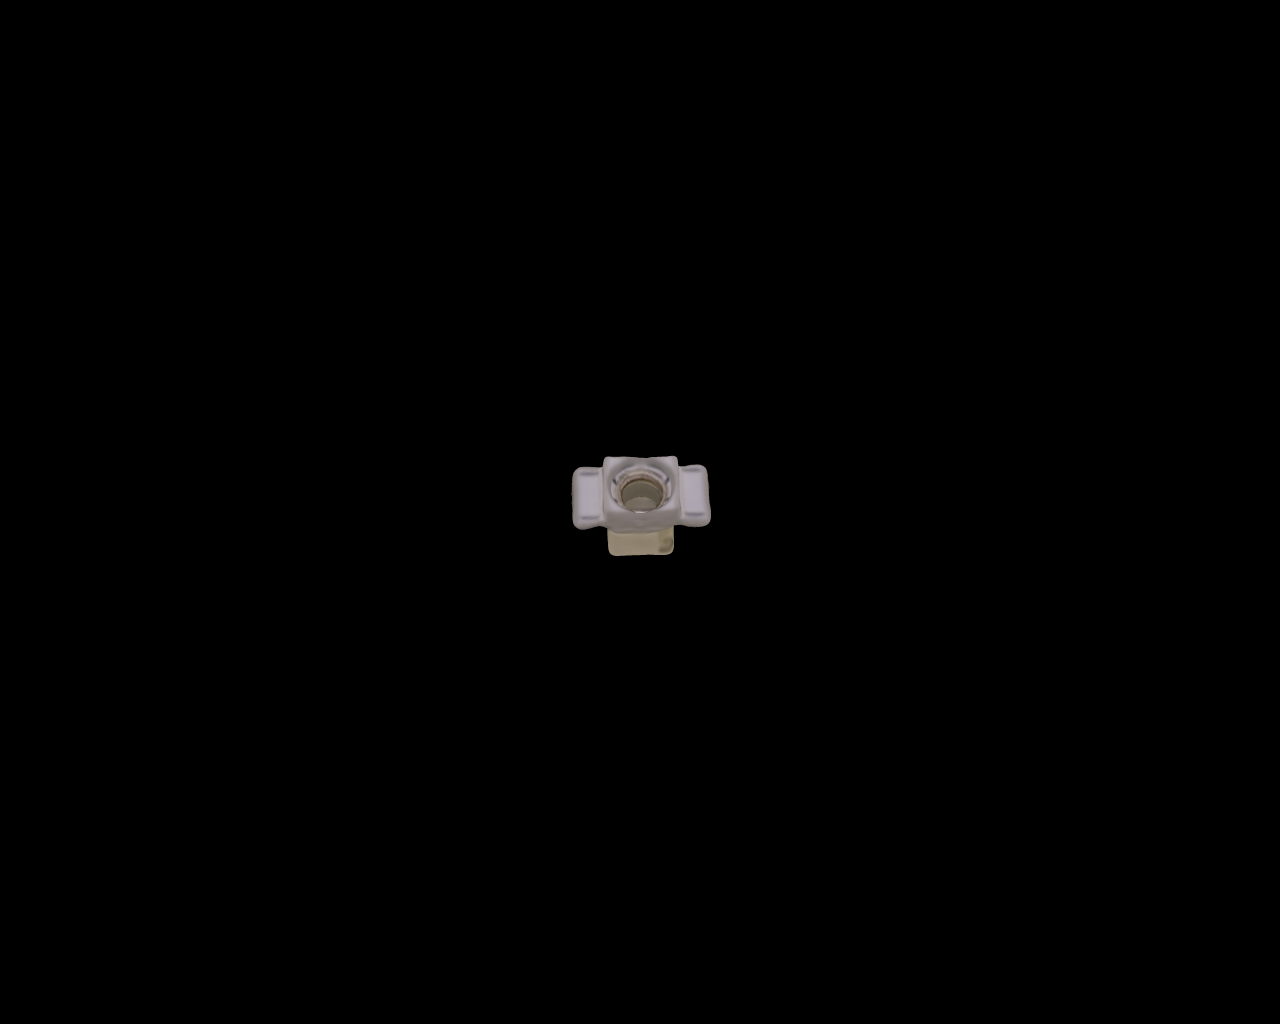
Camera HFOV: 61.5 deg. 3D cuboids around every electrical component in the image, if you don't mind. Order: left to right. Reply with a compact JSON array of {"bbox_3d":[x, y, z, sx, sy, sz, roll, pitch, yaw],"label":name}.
[{"bbox_3d":[0.001,-0.003,0.650,0.081,0.042,0.063,0,-32,0],"label":"electrical component"}]
